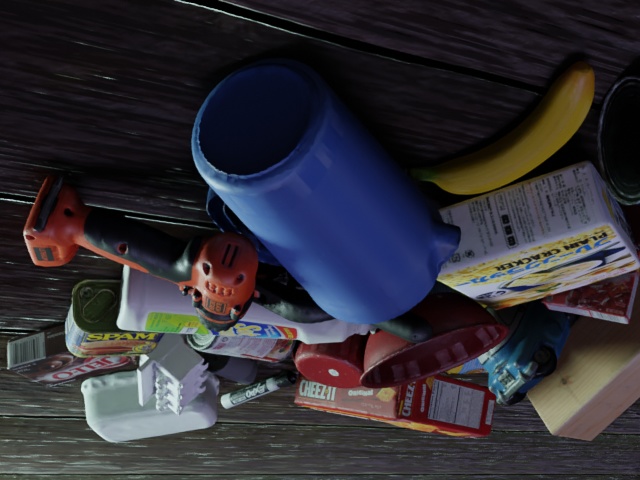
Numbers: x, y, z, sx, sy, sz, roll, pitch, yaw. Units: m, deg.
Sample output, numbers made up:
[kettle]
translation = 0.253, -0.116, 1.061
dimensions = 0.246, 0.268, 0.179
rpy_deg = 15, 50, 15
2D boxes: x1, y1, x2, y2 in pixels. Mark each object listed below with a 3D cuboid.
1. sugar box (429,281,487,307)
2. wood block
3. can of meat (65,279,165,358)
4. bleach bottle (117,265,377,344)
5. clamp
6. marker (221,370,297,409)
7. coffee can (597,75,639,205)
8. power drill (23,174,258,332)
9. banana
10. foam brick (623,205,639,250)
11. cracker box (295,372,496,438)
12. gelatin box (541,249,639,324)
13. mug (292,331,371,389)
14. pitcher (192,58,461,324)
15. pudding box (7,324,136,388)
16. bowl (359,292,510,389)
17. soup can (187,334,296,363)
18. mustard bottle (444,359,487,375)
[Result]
[sugar box]
translation = 0.111, 0.084, 1.204
dimensions = 0.093, 0.048, 0.176
rpy_deg = 3, 151, -23
[wood block]
translation = 0.344, 0.134, 1.253
dimensions = 0.090, 0.091, 0.206
rpy_deg = 16, 124, -42
[can of meat]
translation = -0.205, 0.081, 1.083
dimensions = 0.102, 0.057, 0.084
rpy_deg = 1, 156, -20
[bleach bottle]
translation = -0.064, 0.061, 1.028
dimensions = 0.250, 0.068, 0.103
rpy_deg = 7, 158, -12
[clamp]
translation = 0.023, 0.039, 0.966
dimensions = 0.171, 0.120, 0.039
rpy_deg = 9, 122, 8
[marker]
translation = -0.080, 0.198, 1.414
dimensions = 0.121, 0.020, 0.020
rpy_deg = -24, 151, 29
[coffee can]
translation = 0.309, -0.081, 0.851
dimensions = 0.140, 0.103, 0.103
rpy_deg = -3, 154, -13
[power drill]
translation = -0.143, 0.017, 0.885
dimensions = 0.187, 0.057, 0.184
rpy_deg = 17, 158, -2
[banana]
translation = 0.162, -0.081, 0.879
dimensions = 0.069, 0.037, 0.198
rpy_deg = 10, 149, -39
[foam brick]
translation = 0.340, -0.014, 1.064
dimensions = 0.051, 0.053, 0.078
rpy_deg = -20, 152, 22
[cracker box]
translation = 0.098, 0.201, 1.357
dimensions = 0.164, 0.072, 0.213
rpy_deg = 1, 167, 41
[gelatin box]
translation = 0.281, 0.041, 1.101
dimensions = 0.089, 0.073, 0.030
rpy_deg = 10, 165, 27
[mug]
translation = 0.012, 0.110, 1.156
dimensions = 0.117, 0.081, 0.093
rpy_deg = -15, 138, 42
[pitcher]
translation = -0.008, -0.033, 0.831
dimensions = 0.149, 0.145, 0.242
rpy_deg = -43, 146, 1
[pudding box]
translation = -0.271, 0.123, 1.169
dimensions = 0.113, 0.039, 0.090
rpy_deg = -14, 155, 12
[bowl]
translation = 0.109, 0.097, 1.092
dimensions = 0.162, 0.055, 0.162
rpy_deg = -17, 160, -7
[soup can]
translation = -0.083, 0.090, 1.127
dimensions = 0.102, 0.068, 0.069
rpy_deg = 14, 147, -39
[mustard bottle]
translation = 0.204, 0.132, 1.322
dimensions = 0.191, 0.058, 0.096
rpy_deg = -5, 153, -8
